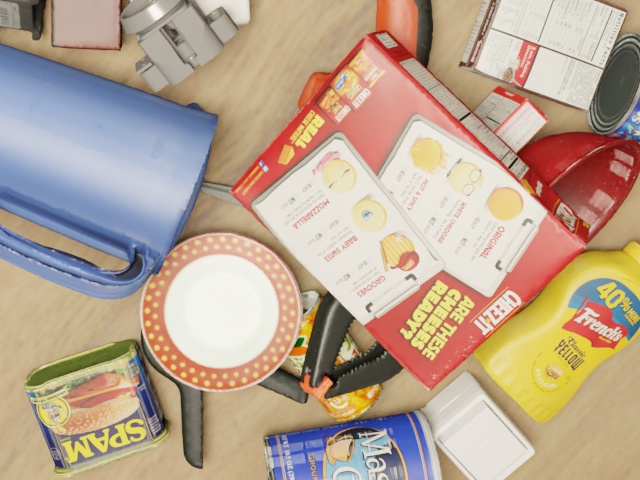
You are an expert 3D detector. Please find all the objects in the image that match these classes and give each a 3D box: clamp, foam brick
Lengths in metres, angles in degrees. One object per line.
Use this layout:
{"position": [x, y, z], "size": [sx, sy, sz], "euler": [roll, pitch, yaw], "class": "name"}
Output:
{"position": [-0.104, 0.110, 0.905], "size": [0.120, 0.039, 0.171], "euler": [-42, 101, -5], "class": "clamp"}
{"position": [-0.176, -0.186, 0.808], "size": [0.051, 0.053, 0.078], "euler": [1, 106, -8], "class": "foam brick"}
{"position": [0.069, 0.055, 0.885], "size": [0.164, 0.036, 0.210], "euler": [42, 78, -22], "class": "clamp"}

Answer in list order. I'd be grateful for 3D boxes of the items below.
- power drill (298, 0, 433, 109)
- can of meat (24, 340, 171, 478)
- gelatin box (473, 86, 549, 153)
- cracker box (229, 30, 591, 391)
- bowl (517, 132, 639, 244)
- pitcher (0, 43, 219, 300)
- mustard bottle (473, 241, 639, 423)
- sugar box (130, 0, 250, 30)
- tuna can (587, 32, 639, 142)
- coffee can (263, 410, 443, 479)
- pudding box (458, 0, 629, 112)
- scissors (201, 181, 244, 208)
{"position": [0.031, -0.189, 0.834], "size": [0.184, 0.057, 0.188], "euler": [6, 105, -6], "class": "power drill"}
{"position": [-0.187, 0.139, 0.893], "size": [0.102, 0.057, 0.084], "euler": [-18, 104, -3], "class": "can of meat"}
{"position": [0.136, -0.080, 0.870], "size": [0.030, 0.073, 0.089], "euler": [42, 95, -17], "class": "gelatin box"}
{"position": [0.065, -0.023, 0.790], "size": [0.214, 0.072, 0.164], "euler": [44, 114, 3], "class": "cracker box"}
{"position": [0.186, -0.034, 0.875], "size": [0.162, 0.055, 0.162], "euler": [-30, 150, -20], "class": "bowl"}
{"position": [-0.208, -0.065, 0.792], "size": [0.242, 0.149, 0.145], "euler": [20, 102, -10], "class": "pitcher"}
{"position": [0.232, 0.067, 0.932], "size": [0.191, 0.058, 0.096], "euler": [-44, 114, 4], "class": "mustard bottle"}
{"position": [-0.103, -0.249, 0.805], "size": [0.093, 0.048, 0.176], "euler": [-5, 105, -7], "class": "sugar box"}
{"position": [0.254, -0.123, 0.870], "size": [0.033, 0.086, 0.086], "euler": [14, 103, -14], "class": "tuna can"}
{"position": [0.027, 0.208, 0.918], "size": [0.140, 0.103, 0.103], "euler": [-8, 106, -6], "class": "coffee can"}
{"position": [0.183, -0.165, 0.874], "size": [0.113, 0.039, 0.090], "euler": [17, 101, -14], "class": "pudding box"}
{"position": [-0.006, 0.001, 0.902], "size": [0.201, 0.016, 0.096], "euler": [2, 104, -9], "class": "scissors"}
